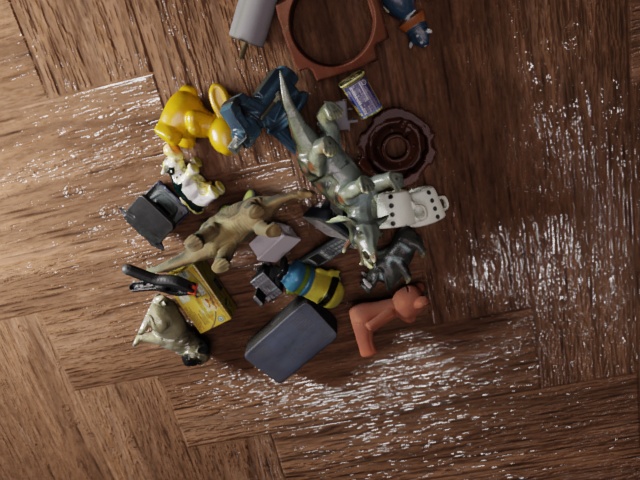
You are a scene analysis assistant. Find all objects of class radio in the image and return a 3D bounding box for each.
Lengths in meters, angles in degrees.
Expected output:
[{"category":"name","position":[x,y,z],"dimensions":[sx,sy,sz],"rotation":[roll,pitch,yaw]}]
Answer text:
[{"category":"radio","position":[-0.070,0.249,1.366],"dimensions":[0.229,0.073,0.131],"rotation":[-42,105,17]}]

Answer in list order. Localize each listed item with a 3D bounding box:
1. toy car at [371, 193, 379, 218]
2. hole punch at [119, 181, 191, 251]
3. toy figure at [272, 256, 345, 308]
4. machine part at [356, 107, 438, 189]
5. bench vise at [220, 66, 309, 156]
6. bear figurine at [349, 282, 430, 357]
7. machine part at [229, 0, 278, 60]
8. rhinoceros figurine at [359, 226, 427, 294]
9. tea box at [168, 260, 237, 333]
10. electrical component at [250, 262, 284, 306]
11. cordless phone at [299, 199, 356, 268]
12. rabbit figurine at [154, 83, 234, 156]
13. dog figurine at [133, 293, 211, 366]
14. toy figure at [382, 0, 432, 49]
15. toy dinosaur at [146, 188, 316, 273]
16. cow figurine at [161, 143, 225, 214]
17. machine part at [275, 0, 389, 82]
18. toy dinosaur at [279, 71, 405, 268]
[{"category":"toy car","position":[0.083,-0.110,1.231],"dimensions":[0.073,0.056,0.201],"rotation":[-40,105,15]},{"category":"hole punch","position":[-0.382,-0.062,1.260],"dimensions":[0.142,0.092,0.116],"rotation":[44,128,-14]},{"category":"toy figure","position":[-0.025,0.105,1.287],"dimensions":[0.180,0.089,0.082],"rotation":[23,150,-26]},{"category":"machine part","position":[0.169,-0.205,1.193],"dimensions":[0.179,0.056,0.179],"rotation":[1,109,2]},{"category":"bench vise","position":[-0.082,-0.235,1.134],"dimensions":[0.240,0.223,0.129],"rotation":[40,152,-27]},{"category":"bear figurine","position":[0.175,0.185,1.311],"dimensions":[0.196,0.120,0.131],"rotation":[-16,113,2]},{"category":"machine part","position":[-0.125,-0.484,1.086],"dimensions":[0.079,0.079,0.243],"rotation":[20,111,-5]},{"category":"rhinoceros figurine","position":[0.171,0.054,1.281],"dimensions":[0.112,0.073,0.190],"rotation":[33,108,-11]},{"category":"tea box","position":[-0.294,0.134,1.330],"dimensions":[0.098,0.068,0.169],"rotation":[-25,108,13]},{"category":"electrical component","position":[-0.128,0.107,1.288],"dimensions":[0.048,0.119,0.074],"rotation":[-38,103,15]},{"category":"cordless phone","position":[-0.003,-0.004,1.257],"dimensions":[0.184,0.089,0.146],"rotation":[-35,129,29]},{"category":"rabbit figurine","position":[-0.239,-0.250,1.160],"dimensions":[0.173,0.122,0.162],"rotation":[29,88,12]},{"category":"dog figurine","position":[-0.346,0.225,1.341],"dimensions":[0.190,0.121,0.172],"rotation":[23,139,-12]},{"category":"toy figure","position":[0.178,-0.464,1.094],"dimensions":[0.058,0.064,0.154],"rotation":[-48,111,-21]},{"category":"toy dinosaur","position":[-0.220,-0.011,1.204],"dimensions":[0.472,0.199,0.105],"rotation":[-25,109,11]},{"category":"cow figurine","position":[-0.308,-0.141,1.231],"dimensions":[0.098,0.068,0.167],"rotation":[-38,104,21]},{"category":"machine part","position":[0.025,-0.442,1.094],"dimensions":[0.202,0.087,0.200],"rotation":[-17,109,10]},{"category":"toy dinosaur","position":[0.025,-0.139,1.087],"dimensions":[0.404,0.131,0.192],"rotation":[53,143,-1]}]
